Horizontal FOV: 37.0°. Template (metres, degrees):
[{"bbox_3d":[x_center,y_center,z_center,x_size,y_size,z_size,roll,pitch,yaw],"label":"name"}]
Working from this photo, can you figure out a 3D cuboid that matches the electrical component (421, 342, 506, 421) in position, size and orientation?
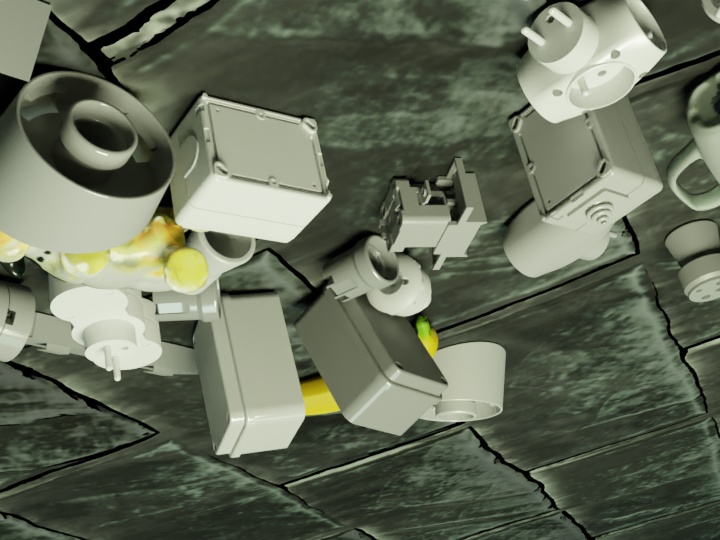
[{"bbox_3d":[0.094,0.112,1.047,0.099,0.064,0.099,0,159,0],"label":"electrical component"}]

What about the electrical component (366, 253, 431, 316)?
[{"bbox_3d":[0.036,0.016,0.847,0.048,0.048,0.062,-24,156,20],"label":"electrical component"}]

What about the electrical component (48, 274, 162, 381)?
[{"bbox_3d":[-0.181,0.043,0.775,0.052,0.073,0.138,-13,152,0],"label":"electrical component"}]

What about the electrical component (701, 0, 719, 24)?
[{"bbox_3d":[0.262,-0.176,0.583,0.074,0.052,0.138,10,144,-35],"label":"electrical component"}]

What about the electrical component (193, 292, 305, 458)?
[{"bbox_3d":[-0.089,0.081,0.840,0.057,0.113,0.078,-4,150,-21],"label":"electrical component"}]

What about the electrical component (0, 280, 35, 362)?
[{"bbox_3d":[-0.260,0.031,0.744,0.047,0.055,0.055,22,137,-40],"label":"electrical component"}]

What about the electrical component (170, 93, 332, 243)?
[{"bbox_3d":[-0.065,-0.057,0.655,0.096,0.061,0.061,9,145,-34],"label":"electrical component"}]

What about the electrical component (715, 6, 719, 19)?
[{"bbox_3d":[0.198,-0.165,0.553,0.043,0.077,0.079,-6,151,-13],"label":"electrical component"}]

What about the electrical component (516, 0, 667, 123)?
[{"bbox_3d":[0.124,-0.129,0.621,0.077,0.044,0.079,-32,146,32],"label":"electrical component"}]

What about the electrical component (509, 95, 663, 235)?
[{"bbox_3d":[0.148,-0.068,0.686,0.061,0.096,0.062,12,143,-38],"label":"electrical component"}]

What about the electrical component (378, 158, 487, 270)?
[{"bbox_3d":[0.049,-0.038,0.757,0.064,0.042,0.081,0,148,-15],"label":"electrical component"}]

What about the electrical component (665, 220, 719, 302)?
[{"bbox_3d":[0.284,-0.007,0.894,0.045,0.055,0.045,-10,151,-5],"label":"electrical component"}]

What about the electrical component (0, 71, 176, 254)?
[{"bbox_3d":[-0.153,-0.058,0.584,0.099,0.099,0.064,11,138,-36],"label":"electrical component"}]

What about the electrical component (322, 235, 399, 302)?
[{"bbox_3d":[0.000,0.000,0.809,0.046,0.040,0.040,-26,149,33],"label":"electrical component"}]

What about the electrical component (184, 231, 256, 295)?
[{"bbox_3d":[-0.107,-0.010,0.745,0.044,0.044,0.065,9,149,-35],"label":"electrical component"}]

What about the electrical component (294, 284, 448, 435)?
[{"bbox_3d":[0.009,0.066,0.848,0.057,0.113,0.078,-47,140,18],"label":"electrical component"}]

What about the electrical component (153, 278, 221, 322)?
[{"bbox_3d":[-0.127,0.019,0.792,0.046,0.040,0.040,-4,151,-4],"label":"electrical component"}]

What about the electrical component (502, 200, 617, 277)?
[{"bbox_3d":[0.163,-0.029,0.818,0.079,0.043,0.077,12,143,-37],"label":"electrical component"}]
